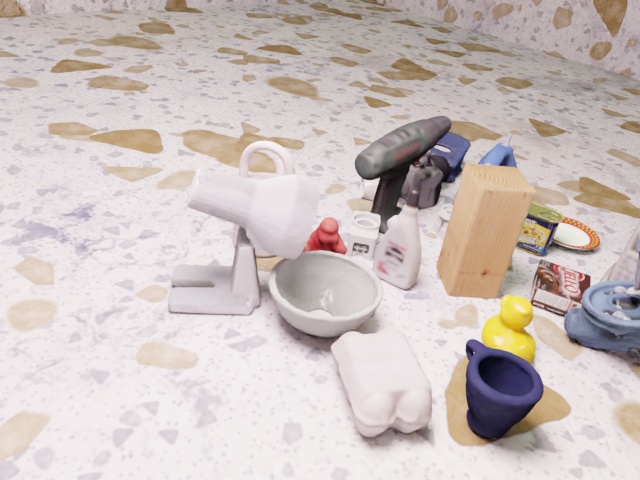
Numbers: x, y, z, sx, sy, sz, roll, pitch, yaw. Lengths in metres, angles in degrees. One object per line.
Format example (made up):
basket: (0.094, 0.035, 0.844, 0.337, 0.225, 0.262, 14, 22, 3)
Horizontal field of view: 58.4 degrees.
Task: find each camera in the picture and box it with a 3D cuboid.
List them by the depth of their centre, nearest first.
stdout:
camera: (0.228, -0.150, 1.251, 0.137, 0.101, 0.142, -11, 37, -28)

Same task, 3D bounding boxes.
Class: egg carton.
egg carton: (0.078, 0.177, 0.727, 0.107, 0.069, 0.150, -2, 34, -16)

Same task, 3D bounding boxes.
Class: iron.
iron: (0.355, -0.127, 1.209, 0.118, 0.141, 0.259, 22, 34, 20)

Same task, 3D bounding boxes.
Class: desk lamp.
desk lamp: (-0.112, -0.001, 0.824, 0.203, 0.213, 0.117, 2, 33, -11)

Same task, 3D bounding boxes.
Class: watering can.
watering can: (-0.093, -0.080, 0.972, 0.101, 0.194, 0.172, 5, 32, -6)

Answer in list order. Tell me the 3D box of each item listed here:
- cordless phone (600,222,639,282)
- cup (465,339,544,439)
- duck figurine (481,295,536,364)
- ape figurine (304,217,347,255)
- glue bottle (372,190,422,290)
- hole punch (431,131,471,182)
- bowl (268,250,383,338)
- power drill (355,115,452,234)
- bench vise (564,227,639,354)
cordless phone: (0.544, 0.060, 0.921, 0.147, 0.185, 0.094, 32, 39, 32)
cup: (0.210, 0.190, 0.716, 0.092, 0.095, 0.117, -7, 36, -24)
duck figurine: (0.287, 0.127, 0.844, 0.077, 0.086, 0.104, 5, 32, -6)
ape figurine: (0.009, 0.003, 0.962, 0.077, 0.092, 0.076, 13, 32, 7)
glue bottle: (0.135, -0.005, 0.931, 0.078, 0.173, 0.037, 24, 35, 23)
hole punch: (0.291, -0.202, 1.357, 0.108, 0.091, 0.101, 25, 35, 24)
bowl: (0.005, 0.090, 0.842, 0.167, 0.075, 0.167, 7, 32, -4)
power drill: (0.153, -0.125, 1.091, 0.230, 0.208, 0.075, -22, 43, -39)
bench vise: (0.491, 0.085, 0.834, 0.207, 0.220, 0.121, 11, 32, 3)
